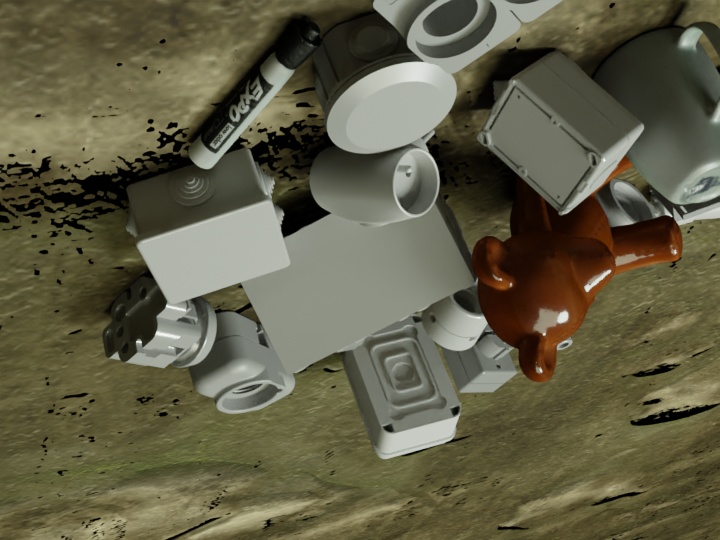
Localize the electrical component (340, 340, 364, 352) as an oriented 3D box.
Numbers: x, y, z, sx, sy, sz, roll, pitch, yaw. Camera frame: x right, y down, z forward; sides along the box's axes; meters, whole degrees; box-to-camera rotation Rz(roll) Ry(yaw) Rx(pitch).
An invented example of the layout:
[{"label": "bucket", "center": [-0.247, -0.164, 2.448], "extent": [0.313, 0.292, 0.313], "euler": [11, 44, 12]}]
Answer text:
[{"label": "electrical component", "center": [-0.029, 0.049, 0.900], "extent": [0.055, 0.045, 0.045], "euler": [-9, 150, -21]}]

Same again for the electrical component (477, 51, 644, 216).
[{"label": "electrical component", "center": [0.129, -0.097, 0.711], "extent": [0.061, 0.096, 0.061], "euler": [-36, 164, -35]}]

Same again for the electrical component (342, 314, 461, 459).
[{"label": "electrical component", "center": [0.036, 0.105, 0.972], "extent": [0.078, 0.113, 0.057], "euler": [-13, 148, -14]}]

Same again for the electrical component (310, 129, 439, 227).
[{"label": "electrical component", "center": [0.019, -0.069, 0.706], "extent": [0.079, 0.077, 0.044], "euler": [-47, 125, -30]}]

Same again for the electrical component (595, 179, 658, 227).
[{"label": "electrical component", "center": [0.208, -0.038, 0.896], "extent": [0.089, 0.050, 0.056], "euler": [8, 141, -41]}]

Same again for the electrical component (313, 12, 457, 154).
[{"label": "electrical component", "center": [0.013, -0.110, 0.639], "extent": [0.080, 0.051, 0.080], "euler": [-16, 152, -9]}]

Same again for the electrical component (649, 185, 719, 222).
[{"label": "electrical component", "center": [0.251, -0.080, 0.834], "extent": [0.042, 0.081, 0.063], "euler": [-20, 130, -1]}]

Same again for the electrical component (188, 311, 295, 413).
[{"label": "electrical component", "center": [-0.099, 0.080, 0.895], "extent": [0.054, 0.059, 0.095], "euler": [-30, 151, 17]}]

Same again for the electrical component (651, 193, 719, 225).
[{"label": "electrical component", "center": [0.284, -0.059, 0.922], "extent": [0.065, 0.044, 0.044], "euler": [-15, 152, 0]}]

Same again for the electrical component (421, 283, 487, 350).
[{"label": "electrical component", "center": [0.088, 0.035, 0.945], "extent": [0.055, 0.055, 0.047], "euler": [-4, 144, -29]}]

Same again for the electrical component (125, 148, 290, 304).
[{"label": "electrical component", "center": [-0.100, -0.029, 0.711], "extent": [0.100, 0.048, 0.099], "euler": [-18, 152, -4]}]

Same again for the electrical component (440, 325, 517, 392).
[{"label": "electrical component", "center": [0.121, 0.069, 1.013], "extent": [0.047, 0.065, 0.076], "euler": [4, 144, -38]}]

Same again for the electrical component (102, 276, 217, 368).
[{"label": "electrical component", "center": [-0.144, 0.041, 0.798], "extent": [0.057, 0.058, 0.078], "euler": [17, 135, -45]}]

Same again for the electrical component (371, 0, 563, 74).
[{"label": "electrical component", "center": [0.080, -0.176, 0.556], "extent": [0.150, 0.061, 0.089], "euler": [-32, 150, 21]}]

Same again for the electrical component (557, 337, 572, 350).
[{"label": "electrical component", "center": [0.180, 0.044, 1.012], "extent": [0.048, 0.062, 0.048], "euler": [-16, 152, -9]}]

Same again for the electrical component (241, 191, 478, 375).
[{"label": "electrical component", "center": [0.000, 0.000, 0.774], "extent": [0.150, 0.089, 0.062], "euler": [-27, 179, 13]}]
